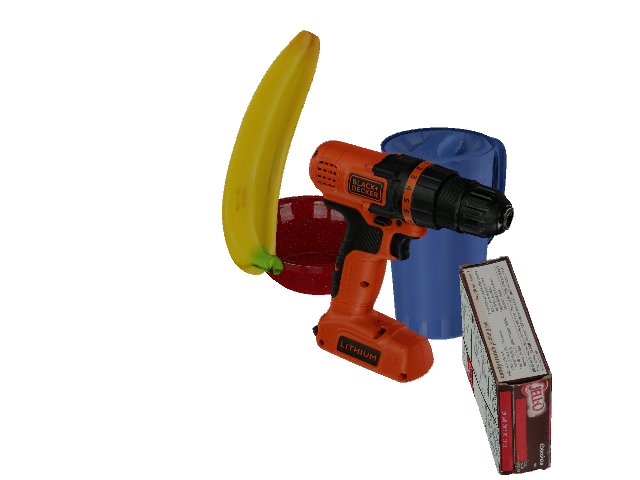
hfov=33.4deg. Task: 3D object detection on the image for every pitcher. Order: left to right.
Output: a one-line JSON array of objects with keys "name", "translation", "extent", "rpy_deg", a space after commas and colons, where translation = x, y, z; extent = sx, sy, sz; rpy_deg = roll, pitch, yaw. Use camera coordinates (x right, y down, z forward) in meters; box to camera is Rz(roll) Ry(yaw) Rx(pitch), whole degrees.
[{"name": "pitcher", "translation": [0.151, -0.011, 1.294], "extent": [0.149, 0.243, 0.145], "rpy_deg": [0, 23, 8]}]

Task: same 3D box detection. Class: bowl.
[{"name": "bowl", "translation": [-0.004, 0.011, 1.109], "extent": [0.162, 0.055, 0.162], "rpy_deg": [2, 28, -1]}]

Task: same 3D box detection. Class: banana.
[{"name": "banana", "translation": [-0.034, -0.052, 0.722], "extent": [0.070, 0.197, 0.037], "rpy_deg": [-20, -39, 38]}]

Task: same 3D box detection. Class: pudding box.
[{"name": "pudding box", "translation": [0.120, 0.080, 0.695], "extent": [0.039, 0.090, 0.113], "rpy_deg": [-10, 40, -2]}]

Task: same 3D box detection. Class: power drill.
[{"name": "power drill", "translation": [0.067, 0.020, 0.894], "extent": [0.185, 0.188, 0.057], "rpy_deg": [20, 25, 33]}]
